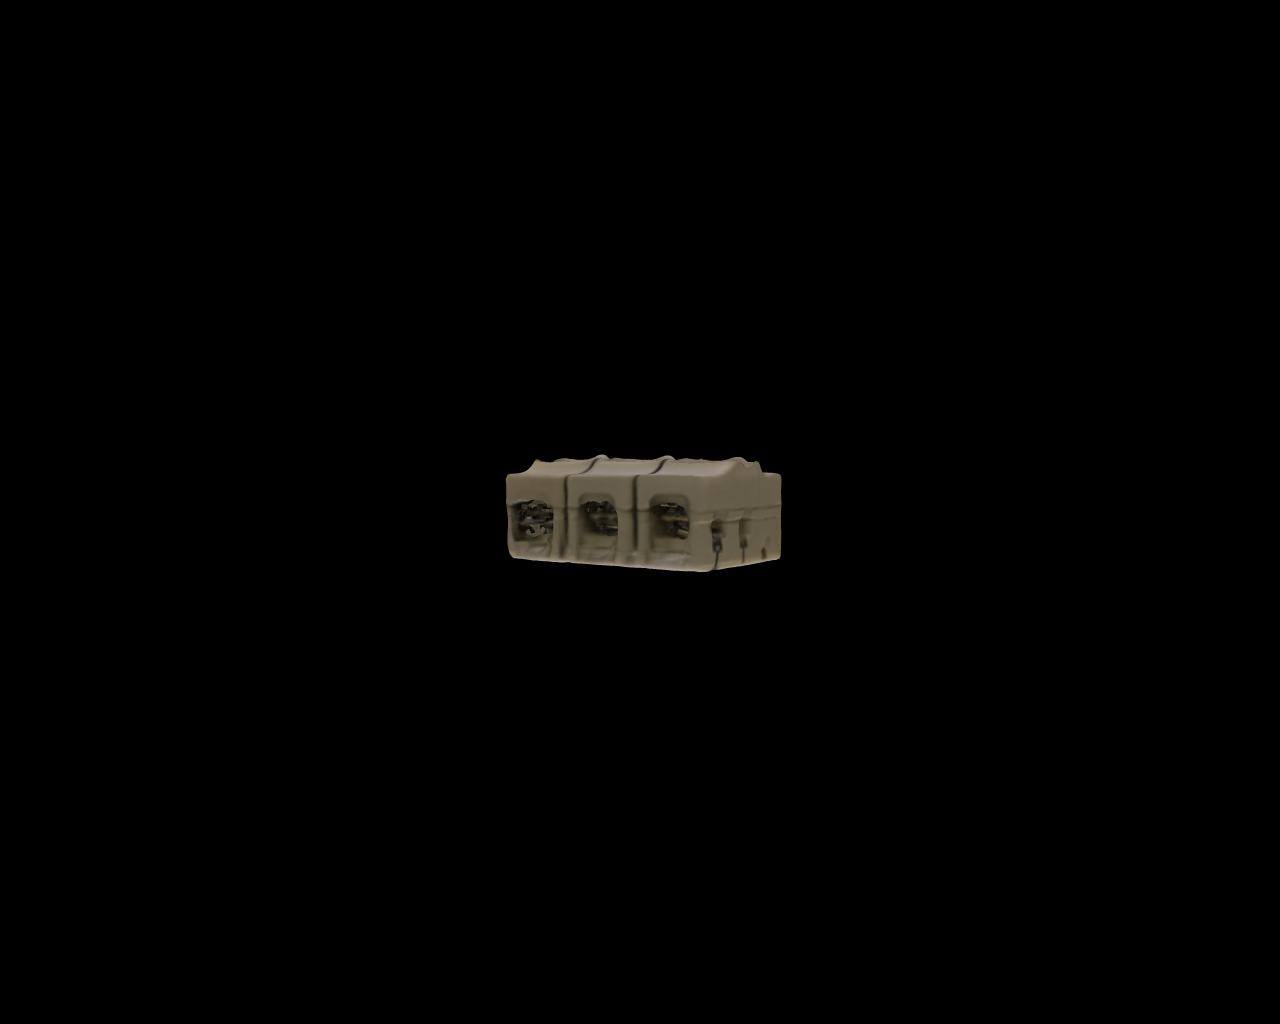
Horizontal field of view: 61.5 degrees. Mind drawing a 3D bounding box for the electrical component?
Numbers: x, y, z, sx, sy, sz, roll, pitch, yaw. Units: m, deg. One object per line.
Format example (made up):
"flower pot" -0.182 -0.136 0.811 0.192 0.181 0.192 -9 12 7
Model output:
"electrical component" 0.001 -0.003 0.650 0.150 0.061 0.089 3 5 37
